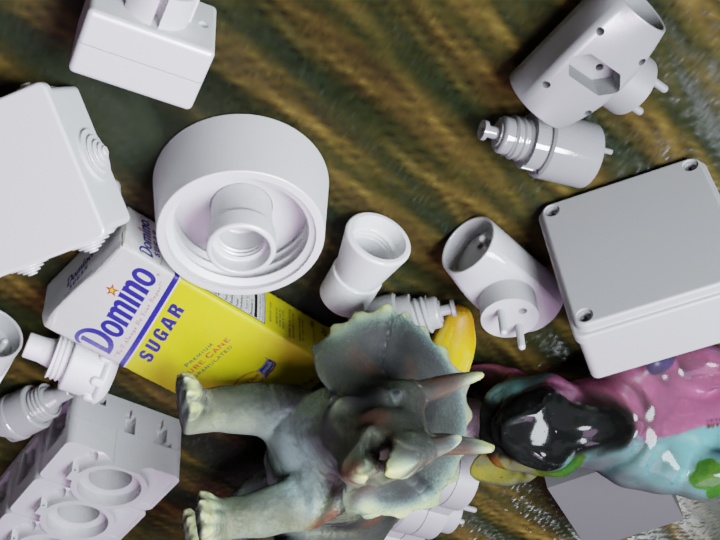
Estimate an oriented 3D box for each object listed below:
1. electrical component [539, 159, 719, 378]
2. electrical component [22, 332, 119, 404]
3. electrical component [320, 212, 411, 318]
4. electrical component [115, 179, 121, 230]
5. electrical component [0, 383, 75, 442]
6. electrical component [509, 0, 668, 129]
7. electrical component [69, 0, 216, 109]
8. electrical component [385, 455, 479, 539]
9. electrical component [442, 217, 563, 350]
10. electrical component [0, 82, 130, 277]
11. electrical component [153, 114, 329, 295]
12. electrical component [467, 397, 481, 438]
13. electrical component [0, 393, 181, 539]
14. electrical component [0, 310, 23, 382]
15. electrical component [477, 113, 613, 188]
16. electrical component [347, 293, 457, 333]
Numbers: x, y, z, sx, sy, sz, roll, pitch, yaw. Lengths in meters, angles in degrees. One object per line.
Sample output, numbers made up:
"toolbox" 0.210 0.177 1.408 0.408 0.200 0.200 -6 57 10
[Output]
"electrical component" 0.177 -0.002 0.665 0.109 0.108 0.056 -18 136 11
"electrical component" -0.197 0.061 0.731 0.062 0.048 0.048 22 128 -16
"electrical component" 0.000 0.000 0.695 0.044 0.044 0.065 13 136 -18
"electrical component" -0.175 -0.041 0.641 0.061 0.035 0.035 5 133 -8
"electrical component" -0.231 0.097 0.769 0.061 0.035 0.035 -26 131 16
"electrical component" 0.138 -0.112 0.599 0.079 0.043 0.077 26 126 -28
"electrical component" -0.104 -0.133 0.550 0.066 0.047 0.076 16 130 -20
"electrical component" 0.060 0.194 0.879 0.074 0.052 0.138 19 129 -22
"electrical component" 0.094 0.016 0.692 0.043 0.079 0.077 -33 127 29
"electrical component" -0.187 -0.049 0.598 0.100 0.048 0.099 -19 97 12
"electrical component" -0.071 -0.032 0.643 0.108 0.060 0.108 -3 134 -3
"electrical component" 0.097 0.117 0.818 0.078 0.040 0.040 3 133 -8
"electrical component" -0.211 0.165 0.817 0.089 0.061 0.150 26 126 -27
"electrical component" -0.266 0.075 0.712 0.044 0.079 0.077 33 123 -17
"electrical component" 0.107 -0.074 0.634 0.078 0.040 0.040 11 132 -17
"electrical component" 0.027 0.035 0.731 0.078 0.040 0.040 -14 134 8
